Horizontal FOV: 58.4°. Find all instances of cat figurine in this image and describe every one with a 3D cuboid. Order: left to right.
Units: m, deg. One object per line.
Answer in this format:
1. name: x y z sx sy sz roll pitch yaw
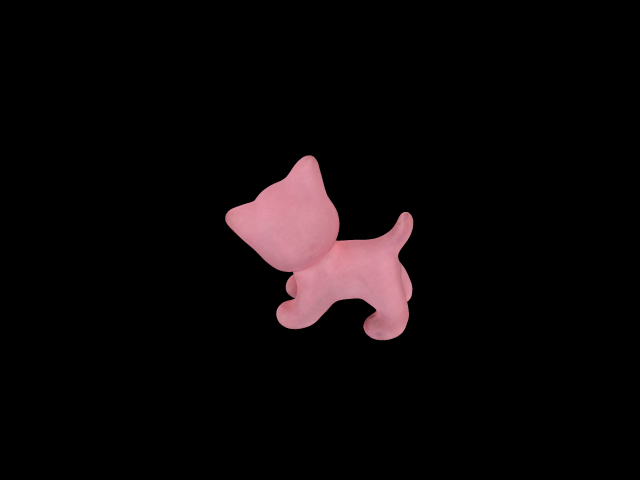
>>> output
1. cat figurine: 0.004 0.001 0.400 0.127 0.118 0.067 4 30 7
